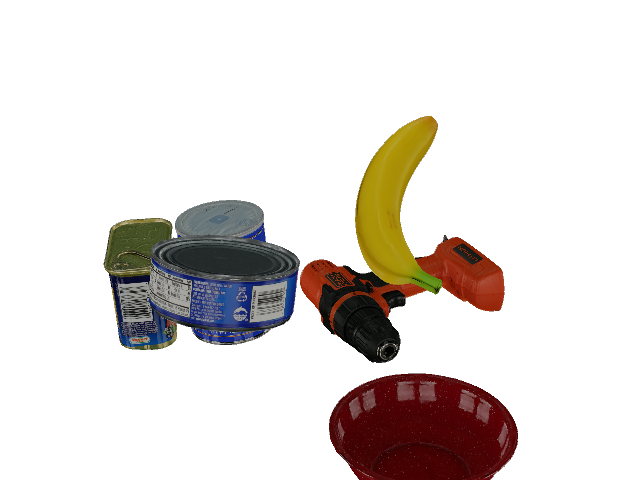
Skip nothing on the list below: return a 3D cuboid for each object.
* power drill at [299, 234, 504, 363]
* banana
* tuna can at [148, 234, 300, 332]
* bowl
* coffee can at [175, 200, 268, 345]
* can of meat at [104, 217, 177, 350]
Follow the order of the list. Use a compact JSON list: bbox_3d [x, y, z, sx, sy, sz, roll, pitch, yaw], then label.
[{"bbox_3d":[0.091,0.057,1.098,0.187,0.057,0.185,-11,27,-20],"label":"power drill"},{"bbox_3d":[0.064,-0.032,0.894,0.069,0.197,0.037,7,-39,-3],"label":"banana"},{"bbox_3d":[-0.056,0.024,0.616,0.086,0.034,0.086,6,14,-2],"label":"tuna can"},{"bbox_3d":[0.088,0.182,0.926,0.162,0.055,0.162,-1,28,0],"label":"bowl"},{"bbox_3d":[-0.110,0.036,1.252,0.103,0.140,0.103,-4,26,2],"label":"coffee can"},{"bbox_3d":[-0.160,0.040,0.968,0.057,0.084,0.102,-5,27,-4],"label":"can of meat"}]
